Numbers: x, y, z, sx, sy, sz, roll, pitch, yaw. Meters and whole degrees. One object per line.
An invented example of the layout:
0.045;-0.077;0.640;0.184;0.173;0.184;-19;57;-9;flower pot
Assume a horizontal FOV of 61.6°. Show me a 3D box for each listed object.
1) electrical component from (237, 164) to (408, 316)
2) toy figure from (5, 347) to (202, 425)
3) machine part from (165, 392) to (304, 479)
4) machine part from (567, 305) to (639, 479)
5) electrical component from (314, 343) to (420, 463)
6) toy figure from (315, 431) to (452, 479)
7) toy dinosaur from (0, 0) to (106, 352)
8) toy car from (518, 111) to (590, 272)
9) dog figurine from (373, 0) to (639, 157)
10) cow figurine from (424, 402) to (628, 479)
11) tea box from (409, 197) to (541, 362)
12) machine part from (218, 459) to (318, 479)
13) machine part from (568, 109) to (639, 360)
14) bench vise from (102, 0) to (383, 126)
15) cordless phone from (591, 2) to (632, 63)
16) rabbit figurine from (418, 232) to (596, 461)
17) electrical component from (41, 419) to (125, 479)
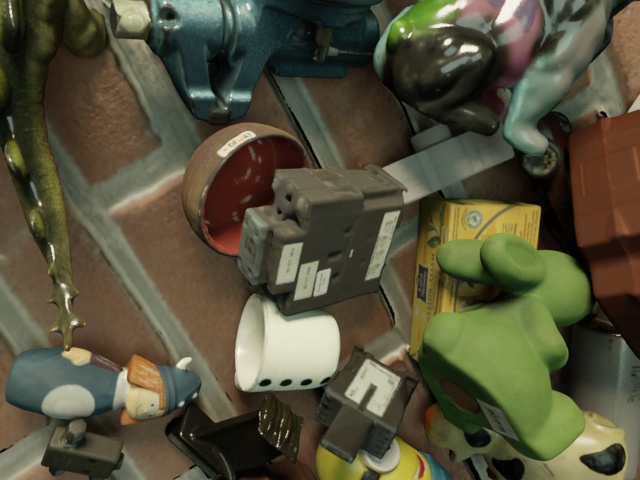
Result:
-0.001;-0.001;0.453;0.134;0.058;0.114;-8;124;-35;electrical component
-0.181;0.128;0.464;0.154;0.064;0.058;11;53;-16;toy figure
-0.077;0.176;0.476;0.139;0.039;0.084;-26;104;33;machine part
0.314;0.171;0.590;0.079;0.079;0.243;-2;101;-15;machine part
0.037;0.156;0.483;0.075;0.119;0.047;25;128;11;electrical component
0.076;0.245;0.539;0.180;0.082;0.089;43;86;-20;toy figure
-0.209;-0.170;0.331;0.105;0.199;0.470;-16;101;-9;toy dinosaur
0.248;-0.034;0.539;0.053;0.089;0.202;-18;111;35;toy car
0.162;-0.189;0.402;0.191;0.109;0.219;14;120;-22;dog figurine
0.203;0.198;0.542;0.195;0.085;0.127;5;100;11;cow figurine
0.149;0.044;0.530;0.098;0.068;0.169;2;98;-15;tea box
-0.057;0.300;0.526;0.179;0.056;0.179;-3;100;-16;machine part
0.308;-0.005;0.490;0.201;0.087;0.201;42;47;-34;machine part
-0.038;-0.208;0.390;0.224;0.129;0.240;0;131;-22;bench vise
0.183;-0.189;0.505;0.146;0.089;0.184;34;101;-18;cordless phone
0.161;0.065;0.460;0.170;0.121;0.159;-42;101;-23;rabbit figurine
-0.201;0.183;0.461;0.063;0.021;0.094;21;130;-18;electrical component
